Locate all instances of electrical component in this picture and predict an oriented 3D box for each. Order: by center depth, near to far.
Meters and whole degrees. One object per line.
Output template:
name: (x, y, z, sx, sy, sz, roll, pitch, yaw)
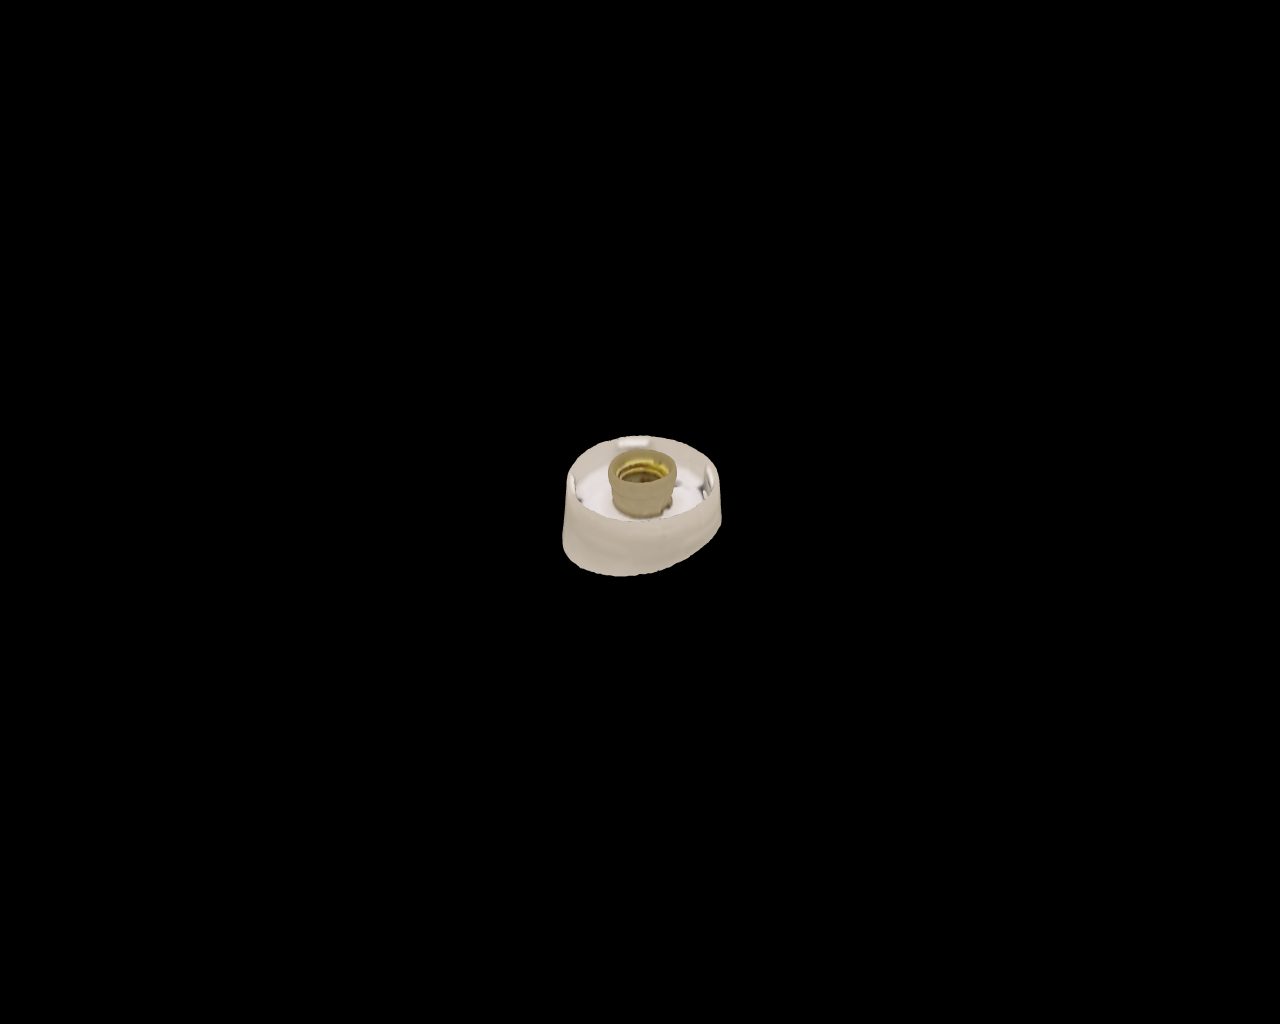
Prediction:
electrical component: (0.001, -0.003, 0.650, 0.099, 0.064, 0.099, 0, 37, 0)
